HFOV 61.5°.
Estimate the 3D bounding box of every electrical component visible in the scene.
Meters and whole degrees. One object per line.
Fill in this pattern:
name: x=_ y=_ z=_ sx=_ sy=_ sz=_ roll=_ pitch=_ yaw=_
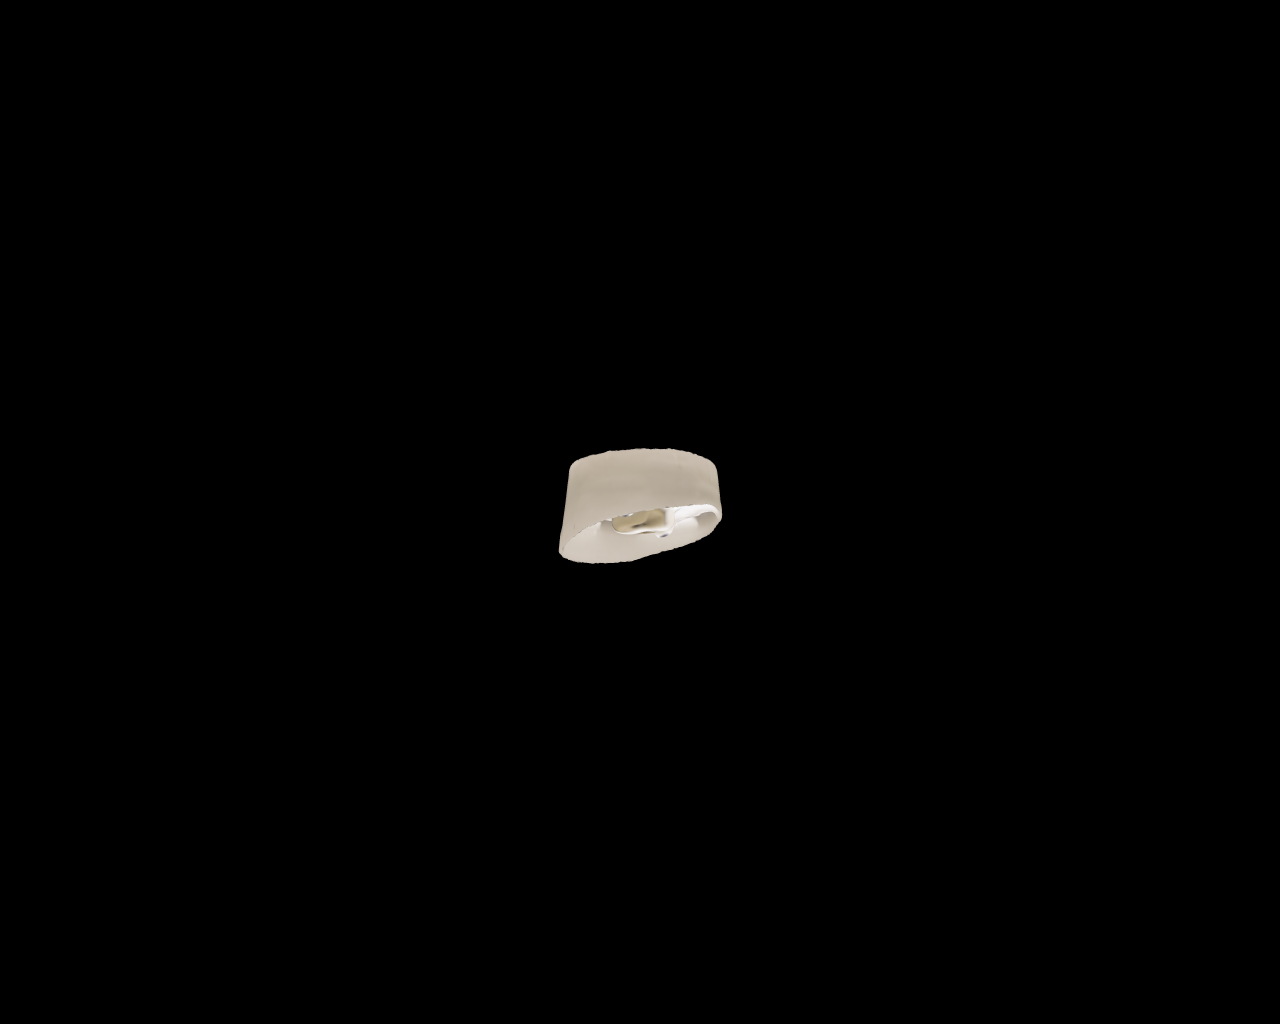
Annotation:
electrical component: x=0.001 y=-0.003 z=0.650 sx=0.099 sy=0.064 sz=0.099 roll=0 pitch=-13 yaw=0
